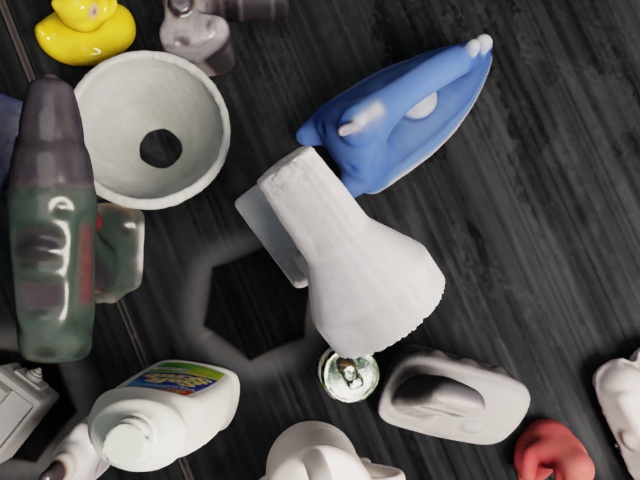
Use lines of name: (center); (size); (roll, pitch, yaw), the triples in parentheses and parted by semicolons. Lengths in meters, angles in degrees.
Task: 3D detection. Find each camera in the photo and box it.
camera: (-0.102, -0.264, 0.623); (0.137, 0.100, 0.143); (-1, 83, -5)

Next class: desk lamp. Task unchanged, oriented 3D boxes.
desk lamp: (0.005, 0.002, 0.545); (0.118, 0.213, 0.203); (-38, 88, -8)

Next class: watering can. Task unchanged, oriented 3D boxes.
watering can: (-0.008, 0.239, 0.525); (0.173, 0.194, 0.101); (-29, 86, -8)

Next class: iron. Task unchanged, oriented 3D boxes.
iron: (0.104, -0.156, 0.608); (0.258, 0.141, 0.118); (-36, 87, -8)

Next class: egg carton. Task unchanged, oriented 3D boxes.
egg carton: (0.368, 0.194, 0.628); (0.107, 0.069, 0.150); (-23, 86, -7)

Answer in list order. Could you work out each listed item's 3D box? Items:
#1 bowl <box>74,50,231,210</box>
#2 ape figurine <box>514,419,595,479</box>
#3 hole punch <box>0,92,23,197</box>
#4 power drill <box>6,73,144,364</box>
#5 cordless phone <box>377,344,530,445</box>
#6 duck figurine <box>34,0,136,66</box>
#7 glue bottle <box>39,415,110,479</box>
bowl: (-0.177, -0.109, 0.611); (0.167, 0.074, 0.167); (1, 83, -5)
ape figurine: (0.252, 0.232, 0.601); (0.078, 0.092, 0.076); (17, 82, -3)
hole punch: (-0.351, -0.107, 0.587); (0.101, 0.091, 0.109); (16, 82, -3)
power drill: (-0.223, -0.007, 0.528); (0.075, 0.208, 0.230); (0, 83, -5)
cordless phone: (0.141, 0.159, 0.553); (0.147, 0.185, 0.094); (11, 82, -3)
duck figurine: (-0.258, -0.237, 0.613); (0.104, 0.086, 0.077); (-17, 85, -7)
glue bottle: (-0.217, 0.194, 0.522); (0.037, 0.173, 0.078); (26, 82, -1)
